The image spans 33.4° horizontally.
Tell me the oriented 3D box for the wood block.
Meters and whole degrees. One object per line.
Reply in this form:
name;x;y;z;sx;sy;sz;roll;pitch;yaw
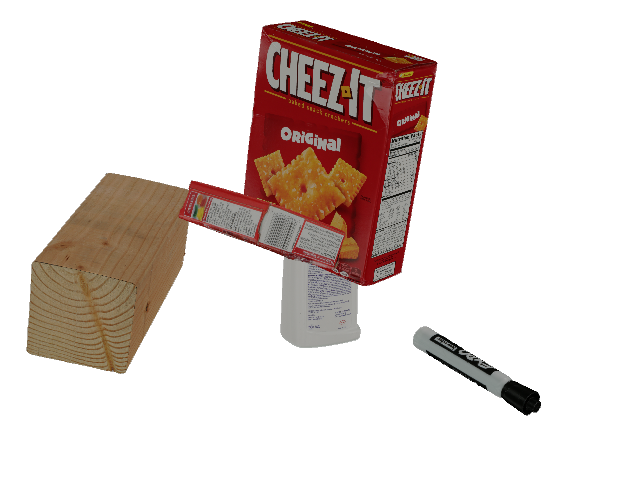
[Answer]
wood block;-0.186;0.023;0.974;0.090;0.091;0.206;12;25;1

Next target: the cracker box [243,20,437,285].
cracker box;0.010;-0.084;1.015;0.164;0.214;0.071;24;29;33

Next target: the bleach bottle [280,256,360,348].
bleach bottle;0.006;0.003;1.310;0.102;0.251;0.068;-7;20;-31

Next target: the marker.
marker;0.117;0.098;0.803;0.020;0.020;0.121;0;21;-42

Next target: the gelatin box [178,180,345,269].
gelatin box;-0.037;-0.009;0.710;0.073;0.030;0.089;18;-1;37
